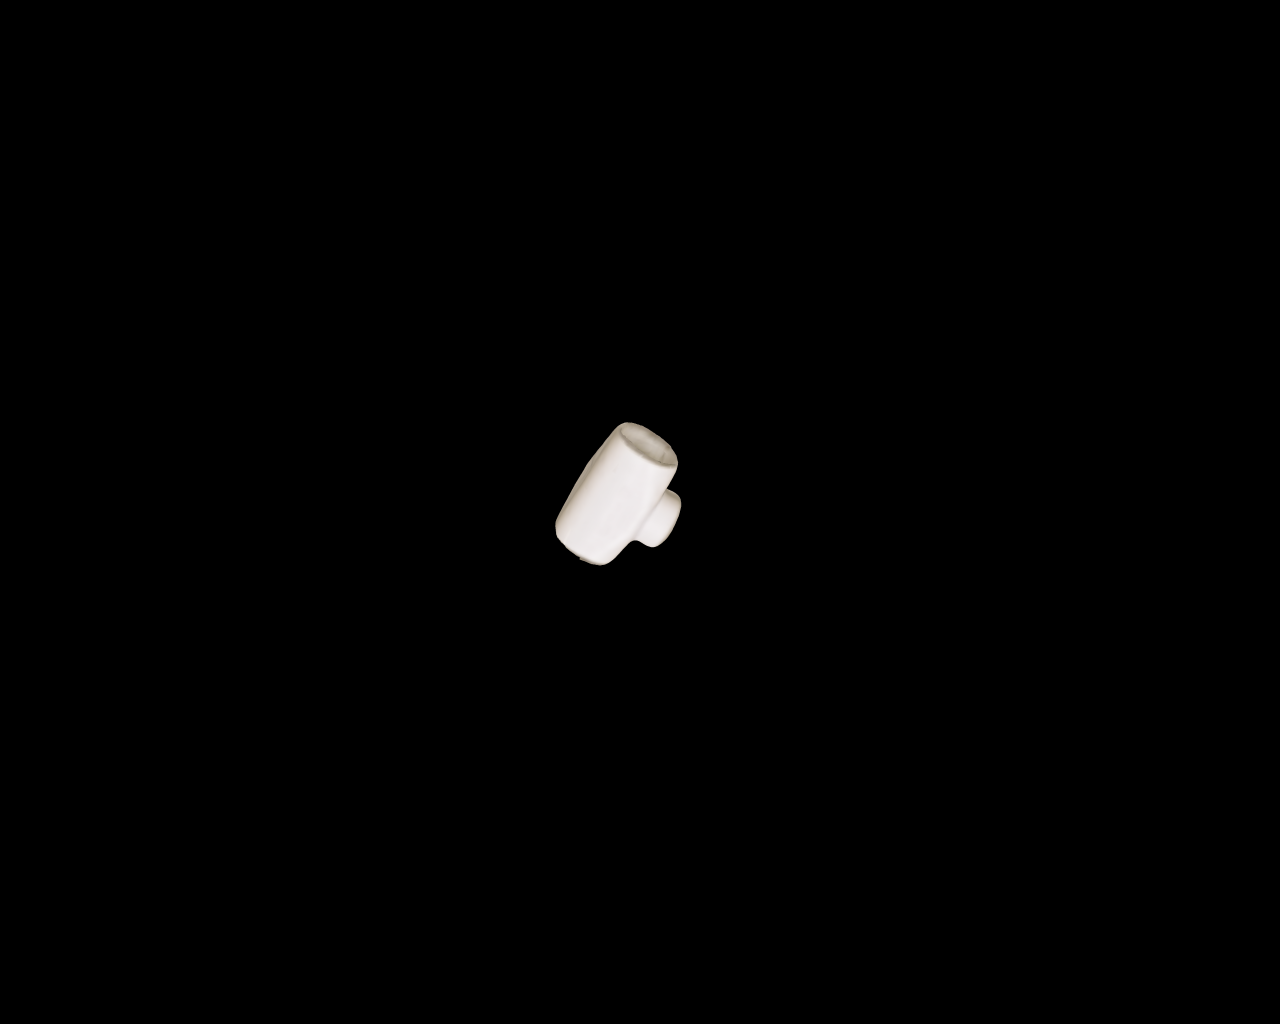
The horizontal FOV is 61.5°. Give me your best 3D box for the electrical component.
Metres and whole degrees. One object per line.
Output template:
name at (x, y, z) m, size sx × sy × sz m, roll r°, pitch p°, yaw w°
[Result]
electrical component at (0.001, -0.003, 0.650) m, size 0.079 × 0.077 × 0.044 m, roll 29°, pitch 24°, yaw -14°
